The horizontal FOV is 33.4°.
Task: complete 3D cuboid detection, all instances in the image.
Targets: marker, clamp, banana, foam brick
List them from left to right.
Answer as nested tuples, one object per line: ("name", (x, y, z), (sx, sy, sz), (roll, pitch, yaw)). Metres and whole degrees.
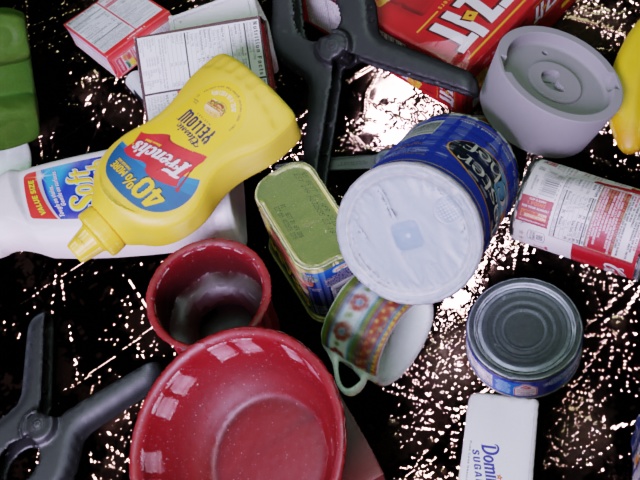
("clamp", (-0.195, 0.142, 0.802), (0.120, 0.039, 0.171), (10, 67, 21))
("marker", (-0.135, -0.108, 0.948), (0.020, 0.020, 0.121), (-35, 61, -11))
("foam brick", (0.008, 0.153, 0.753), (0.053, 0.051, 0.078), (-26, 59, -7))
("clamp", (0.027, -0.157, 0.884), (0.165, 0.036, 0.210), (-26, 71, 15))
("banana", (0.287, -0.156, 0.894), (0.070, 0.037, 0.197), (34, 70, 25))

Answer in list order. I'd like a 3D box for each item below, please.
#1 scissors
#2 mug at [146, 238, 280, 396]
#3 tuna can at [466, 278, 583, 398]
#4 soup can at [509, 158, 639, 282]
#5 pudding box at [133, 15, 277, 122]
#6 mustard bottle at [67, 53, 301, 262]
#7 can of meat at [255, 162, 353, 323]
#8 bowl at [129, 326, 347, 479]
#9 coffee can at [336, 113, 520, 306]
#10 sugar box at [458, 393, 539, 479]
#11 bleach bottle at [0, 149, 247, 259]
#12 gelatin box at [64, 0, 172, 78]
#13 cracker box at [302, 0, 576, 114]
("scissors", (0.069, -0.052, 0.883), (0.201, 0.016, 0.096), (-16, 59, 0))
("mug", (-0.075, 0.069, 0.798), (0.093, 0.081, 0.117), (-4, 59, 7))
("tuna can", (0.150, 0.072, 0.787), (0.086, 0.034, 0.086), (-4, 60, 7))
("soup can", (0.203, -0.017, 0.809), (0.102, 0.068, 0.068), (20, 65, 20))
("pudding box", (-0.094, -0.135, 0.898), (0.113, 0.039, 0.090), (-8, 91, 5))
("mustard bottle", (-0.113, -0.052, 0.810), (0.191, 0.058, 0.096), (-42, 66, -10))
("can of meat", (-0.005, 0.001, 0.825), (0.057, 0.084, 0.102), (-29, 60, -7))
("bowl", (-0.046, 0.142, 0.712), (0.162, 0.055, 0.162), (-10, 66, 23))
("coffee can", (0.082, -0.026, 0.778), (0.103, 0.103, 0.140), (13, 24, 16))
("sugar box", (0.104, 0.168, 0.655), (0.048, 0.176, 0.093), (5, 61, 12))
("bleach bottle", (-0.190, -0.023, 0.884), (0.251, 0.068, 0.102), (-10, 59, 7))
("gelatin box", (-0.185, -0.196, 0.992), (0.073, 0.030, 0.089), (-40, 48, -14))
("cracker box", (0.095, -0.231, 0.950), (0.214, 0.072, 0.164), (35, 72, 25))
